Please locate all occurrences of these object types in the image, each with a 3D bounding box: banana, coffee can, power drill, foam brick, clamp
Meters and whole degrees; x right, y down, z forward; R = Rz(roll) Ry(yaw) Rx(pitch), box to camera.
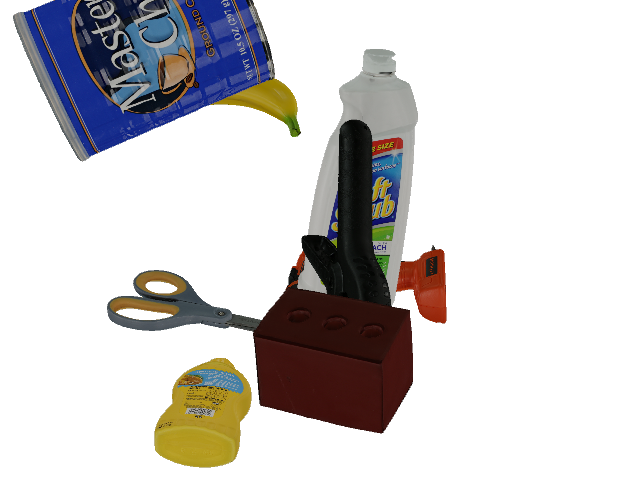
[{"bbox_3d":[-0.106,-0.156,1.157,0.198,0.037,0.069,9,46,18],"label":"banana"},{"bbox_3d":[-0.114,-0.126,0.701,0.140,0.103,0.103,-24,3,-7],"label":"coffee can"},{"bbox_3d":[0.051,0.060,1.231,0.188,0.057,0.184,0,28,8],"label":"power drill"},{"bbox_3d":[0.008,0.067,0.603,0.078,0.051,0.053,10,31,19],"label":"foam brick"},{"bbox_3d":[0.026,0.023,0.822,0.036,0.210,0.165,0,-42,-14],"label":"clamp"}]

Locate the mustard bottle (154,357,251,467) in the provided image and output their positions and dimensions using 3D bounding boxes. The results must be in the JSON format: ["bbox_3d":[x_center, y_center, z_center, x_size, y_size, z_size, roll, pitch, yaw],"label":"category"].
[{"bbox_3d":[-0.134,0.196,1.289,0.096,0.058,0.191,4,24,4],"label":"mustard bottle"}]

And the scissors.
[{"bbox_3d":[-0.102,0.063,1.029,0.201,0.016,0.096,3,33,-4],"label":"scissors"}]

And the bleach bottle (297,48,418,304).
[{"bbox_3d":[0.037,-0.059,1.031,0.102,0.251,0.068,3,23,-5],"label":"bleach bottle"}]
